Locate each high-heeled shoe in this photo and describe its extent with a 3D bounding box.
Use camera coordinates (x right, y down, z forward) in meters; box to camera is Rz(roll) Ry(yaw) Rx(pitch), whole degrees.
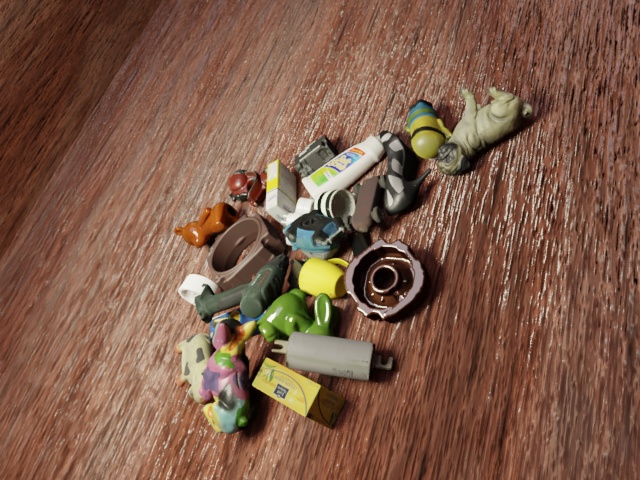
[{"bbox_3d":[0.171,-0.163,1.298,0.145,0.086,0.249,-45,41,11],"label":"high-heeled shoe"}]

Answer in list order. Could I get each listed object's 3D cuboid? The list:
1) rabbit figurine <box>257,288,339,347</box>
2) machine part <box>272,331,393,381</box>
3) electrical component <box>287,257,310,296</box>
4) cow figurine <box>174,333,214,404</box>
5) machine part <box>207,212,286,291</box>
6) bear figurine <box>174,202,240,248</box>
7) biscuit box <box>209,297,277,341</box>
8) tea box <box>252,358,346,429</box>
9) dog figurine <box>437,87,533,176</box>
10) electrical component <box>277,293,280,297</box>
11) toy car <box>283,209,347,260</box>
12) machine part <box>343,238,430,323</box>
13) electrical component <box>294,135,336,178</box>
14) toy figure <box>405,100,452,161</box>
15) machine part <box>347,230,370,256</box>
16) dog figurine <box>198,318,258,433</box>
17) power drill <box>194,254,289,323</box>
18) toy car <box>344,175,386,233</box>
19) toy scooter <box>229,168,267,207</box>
[{"bbox_3d":[-0.024,0.195,1.181,0.170,0.121,0.159,35,77,31],"label":"rabbit figurine"},{"bbox_3d":[0.022,0.230,1.067,0.243,0.079,0.079,7,60,12],"label":"machine part"},{"bbox_3d":[-0.038,0.084,1.309,0.102,0.045,0.078,34,109,51],"label":"electrical component"},{"bbox_3d":[-0.287,0.312,1.312,0.127,0.085,0.195,-40,40,18],"label":"cow figurine"},{"bbox_3d":[-0.201,0.035,1.437,0.201,0.087,0.202,-43,37,5],"label":"machine part"},{"bbox_3d":[-0.330,-0.024,1.581,0.196,0.120,0.132,-32,47,19],"label":"bear figurine"},{"bbox_3d":[-0.178,0.199,1.319,0.203,0.062,0.059,-25,48,23],"label":"biscuit box"},{"bbox_3d":[-0.045,0.310,1.096,0.170,0.098,0.068,16,70,44],"label":"tea box"},{"bbox_3d":[0.360,-0.223,1.186,0.173,0.121,0.190,11,81,48],"label":"dog figurine"},{"bbox_3d":[-0.129,0.128,1.365,0.063,0.021,0.094,-16,50,31],"label":"electrical component"},{"bbox_3d":[-0.003,-0.004,1.299,0.162,0.102,0.109,15,45,43],"label":"toy car"},{"bbox_3d":[0.140,0.085,1.124,0.179,0.056,0.179,-12,63,25],"label":"machine part"},{"bbox_3d":[-0.012,-0.233,1.501,0.115,0.058,0.134,-33,19,15],"label":"electrical component"},{"bbox_3d":[0.252,-0.266,1.299,0.082,0.089,0.180,109,159,-50],"label":"toy figure"},{"bbox_3d":[0.099,0.034,1.237,0.084,0.039,0.139,-40,43,20],"label":"machine part"},{"bbox_3d":[-0.188,0.277,1.156,0.192,0.108,0.219,49,131,50],"label":"dog figurine"},{"bbox_3d":[-0.182,0.120,1.279,0.207,0.085,0.232,-12,23,12],"label":"power drill"},{"bbox_3d":[0.118,-0.088,1.288,0.089,0.053,0.202,-20,30,27],"label":"toy car"},{"bbox_3d":[-0.210,-0.151,1.614,0.184,0.075,0.135,-5,57,32],"label":"toy scooter"}]
